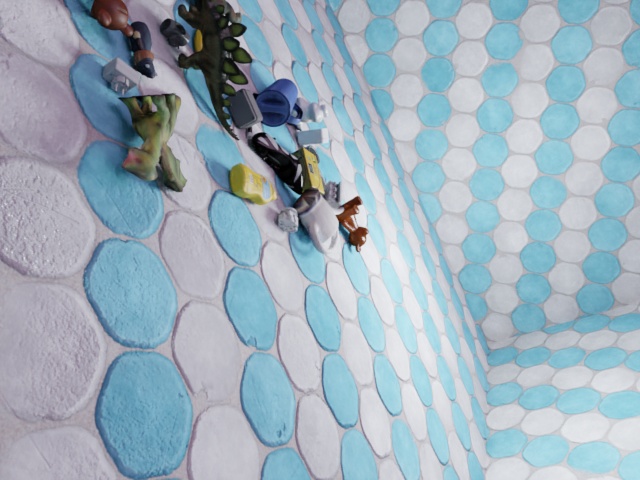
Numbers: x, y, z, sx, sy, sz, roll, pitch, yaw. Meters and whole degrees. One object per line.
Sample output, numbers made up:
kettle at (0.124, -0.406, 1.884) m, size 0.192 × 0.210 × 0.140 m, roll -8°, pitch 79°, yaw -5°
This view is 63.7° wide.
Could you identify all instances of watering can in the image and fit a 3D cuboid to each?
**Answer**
watering can at (0.006, -0.093, 1.848) m, size 0.221 × 0.103 × 0.355 m, roll 56°, pitch 26°, yaw -22°

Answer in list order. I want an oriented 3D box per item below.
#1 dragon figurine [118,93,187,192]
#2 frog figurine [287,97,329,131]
dragon figurine at (-0.372, -0.231, 1.229) m, size 0.415 × 0.122 × 0.240 m, roll -73°, pitch 154°, yaw -74°
frog figurine at (-0.051, -0.514, 2.045) m, size 0.135 × 0.158 × 0.126 m, roll 43°, pitch 31°, yaw -43°
